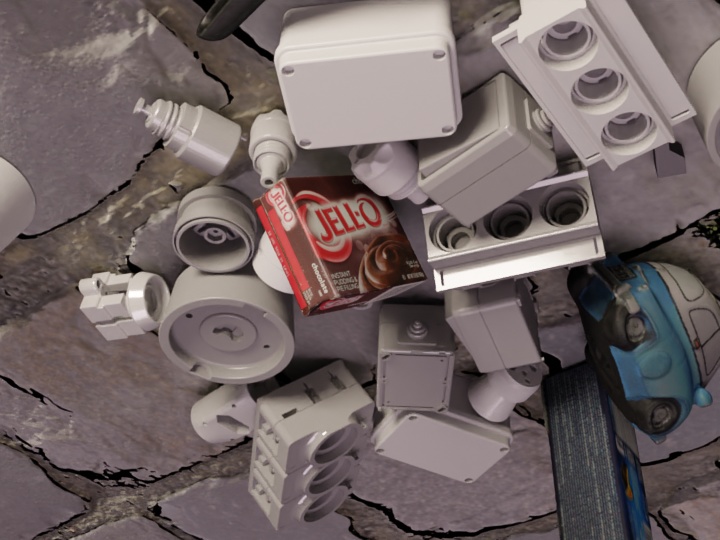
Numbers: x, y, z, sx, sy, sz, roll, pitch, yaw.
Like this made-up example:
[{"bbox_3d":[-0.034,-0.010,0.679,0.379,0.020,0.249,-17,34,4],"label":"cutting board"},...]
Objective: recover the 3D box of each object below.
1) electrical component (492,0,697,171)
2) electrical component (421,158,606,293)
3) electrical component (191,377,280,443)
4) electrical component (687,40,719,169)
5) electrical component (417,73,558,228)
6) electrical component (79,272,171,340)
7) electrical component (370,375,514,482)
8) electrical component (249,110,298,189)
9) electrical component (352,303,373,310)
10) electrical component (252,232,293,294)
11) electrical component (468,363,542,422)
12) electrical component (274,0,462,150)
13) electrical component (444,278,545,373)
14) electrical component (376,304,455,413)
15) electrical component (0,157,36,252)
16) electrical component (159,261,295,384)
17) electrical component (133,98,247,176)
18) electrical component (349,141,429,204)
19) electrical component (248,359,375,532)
[{"bbox_3d":[0.148,-0.130,0.681,0.079,0.063,0.121,-25,130,27],"label":"electrical component"},{"bbox_3d":[0.114,-0.028,0.789,0.121,0.078,0.063,-12,157,15],"label":"electrical component"},{"bbox_3d":[-0.100,0.132,0.985,0.077,0.043,0.079,-33,127,32],"label":"electrical component"},{"bbox_3d":[0.275,-0.104,0.704,0.108,0.060,0.108,2,137,1],"label":"electrical component"},{"bbox_3d":[0.088,-0.086,0.731,0.096,0.061,0.061,-33,127,32],"label":"electrical component"},{"bbox_3d":[-0.189,0.027,0.878,0.055,0.048,0.066,-8,137,21],"label":"electrical component"},{"bbox_3d":[0.074,0.140,0.976,0.113,0.057,0.078,21,134,-19],"label":"electrical component"},{"bbox_3d":[-0.060,-0.081,0.744,0.035,0.061,0.035,1,137,1],"label":"electrical component"},{"bbox_3d":[0.000,0.000,0.824,0.048,0.062,0.048,-2,147,-1],"label":"electrical component"},{"bbox_3d":[-0.049,-0.018,0.817,0.055,0.055,0.047,15,131,-13],"label":"electrical component"},{"bbox_3d":[0.127,0.100,0.940,0.045,0.045,0.055,20,134,-18],"label":"electrical component"},{"bbox_3d":[0.007,-0.127,0.695,0.113,0.057,0.078,-5,136,7],"label":"electrical component"},{"bbox_3d":[0.108,0.037,0.861,0.061,0.061,0.096,-13,135,16],"label":"electrical component"},{"bbox_3d":[0.046,0.067,0.897,0.062,0.061,0.096,2,137,1],"label":"electrical component"},{"bbox_3d":[-0.302,-0.048,0.806,0.099,0.064,0.099,5,125,7],"label":"electrical component"},{"bbox_3d":[-0.104,0.036,0.871,0.108,0.060,0.108,1,137,1],"label":"electrical component"},{"bbox_3d":[-0.119,-0.096,0.746,0.078,0.040,0.040,26,132,-23],"label":"electrical component"},{"bbox_3d":[0.025,-0.070,0.765,0.043,0.043,0.062,-30,129,30],"label":"electrical component"},{"bbox_3d":[-0.044,0.164,0.975,0.089,0.061,0.150,-23,145,-28],"label":"electrical component"}]
